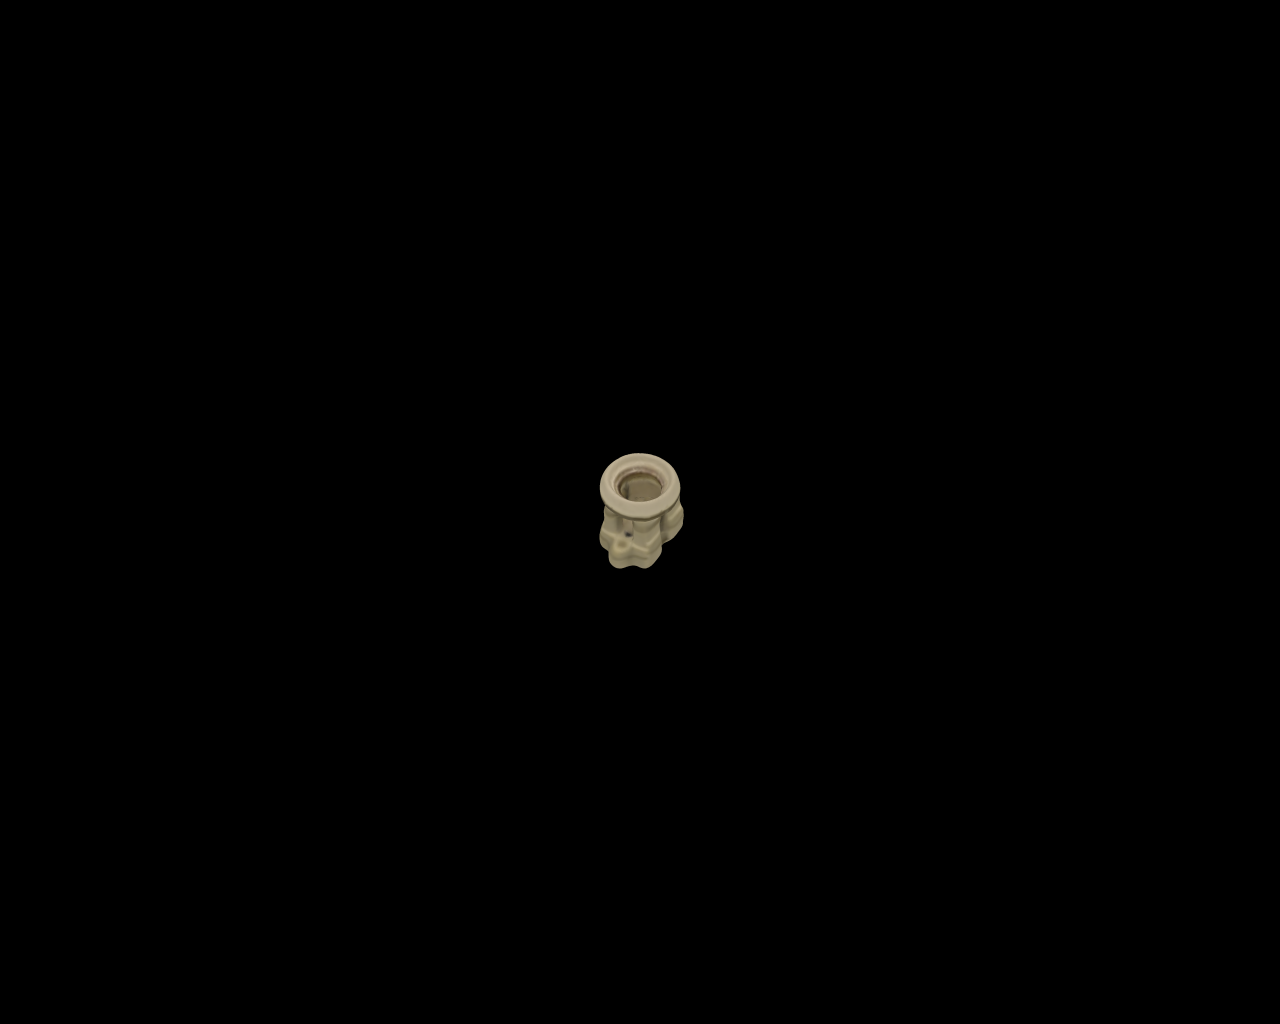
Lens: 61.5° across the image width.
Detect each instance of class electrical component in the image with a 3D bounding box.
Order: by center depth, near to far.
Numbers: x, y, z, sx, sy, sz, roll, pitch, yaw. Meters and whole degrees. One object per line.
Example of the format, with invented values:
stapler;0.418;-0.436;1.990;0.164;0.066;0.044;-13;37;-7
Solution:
electrical component;0.001;-0.003;0.650;0.048;0.066;0.055;25;-36;20
